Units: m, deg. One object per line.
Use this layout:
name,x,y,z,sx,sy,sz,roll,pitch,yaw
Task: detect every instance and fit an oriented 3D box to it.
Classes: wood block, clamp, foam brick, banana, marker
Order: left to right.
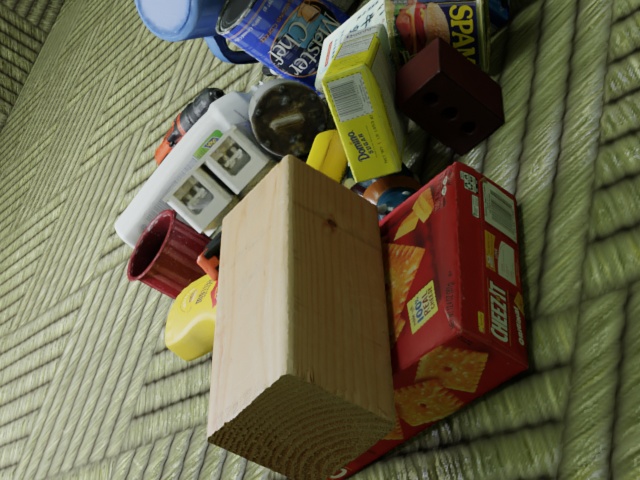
clamp,-0.066,-0.024,1.089,0.165,0.036,0.209,-33,12,49
marker,-0.044,-0.219,1.353,0.020,0.020,0.121,-62,25,-8
wood block,-0.013,0.051,0.742,0.090,0.090,0.206,-43,31,32
banana,0.000,-0.050,0.963,0.197,0.037,0.070,-73,2,-56
foam brick,0.109,-0.120,0.894,0.053,0.078,0.051,-39,30,36

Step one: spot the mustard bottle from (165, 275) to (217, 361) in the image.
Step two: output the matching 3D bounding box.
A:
mustard bottle,-0.079,0.055,1.062,0.192,0.058,0.096,-28,28,47

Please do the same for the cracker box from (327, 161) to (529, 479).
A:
cracker box,0.053,0.064,0.797,0.214,0.072,0.164,-39,32,37

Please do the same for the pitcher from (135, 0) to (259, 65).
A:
pitcher,-0.108,-0.305,1.314,0.242,0.149,0.145,-27,-9,-47

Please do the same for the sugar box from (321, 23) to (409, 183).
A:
sugar box,0.043,-0.122,0.918,0.048,0.093,0.176,-15,18,11

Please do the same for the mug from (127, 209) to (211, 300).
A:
mug,-0.160,0.015,1.230,0.093,0.081,0.117,-31,37,45

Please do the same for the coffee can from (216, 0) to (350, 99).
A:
coffee can,-0.032,-0.238,1.209,0.103,0.140,0.103,-43,29,31

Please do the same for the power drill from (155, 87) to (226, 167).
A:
power drill,-0.187,-0.096,1.416,0.185,0.057,0.187,-44,25,51

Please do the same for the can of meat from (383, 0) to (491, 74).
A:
can of meat,0.103,-0.192,0.921,0.084,0.102,0.057,0,53,12

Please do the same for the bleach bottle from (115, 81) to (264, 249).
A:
bleach bottle,-0.136,-0.083,1.298,0.251,0.102,0.068,-50,28,3

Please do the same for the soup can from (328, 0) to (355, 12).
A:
soup can,0.018,-0.311,1.285,0.102,0.068,0.068,-50,26,20
